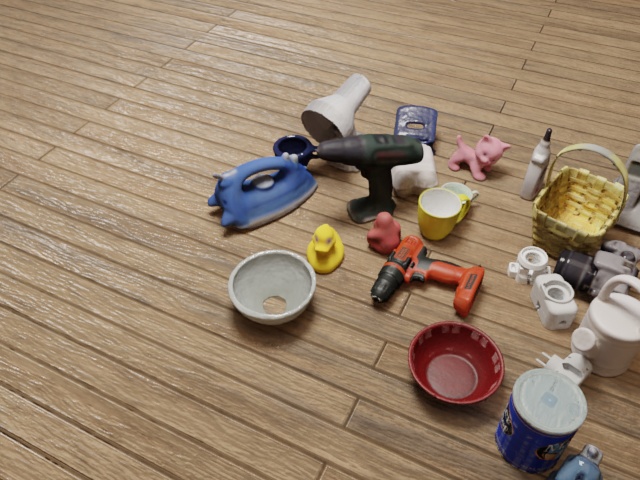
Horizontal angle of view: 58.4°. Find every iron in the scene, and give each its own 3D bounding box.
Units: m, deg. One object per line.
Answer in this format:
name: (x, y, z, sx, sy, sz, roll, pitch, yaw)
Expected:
iron: (-0.120, -0.130, 1.266, 0.259, 0.141, 0.118, -24, 50, -20)

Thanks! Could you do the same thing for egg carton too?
egg carton: (0.216, -0.165, 1.339, 0.107, 0.069, 0.150, -1, 46, 1)

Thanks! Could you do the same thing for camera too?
camera: (0.529, 0.053, 1.099, 0.136, 0.101, 0.143, 22, 51, 22)

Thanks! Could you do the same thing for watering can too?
watering can: (0.492, 0.141, 0.951, 0.100, 0.194, 0.173, 29, 54, 26)

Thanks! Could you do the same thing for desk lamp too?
desk lamp: (0.057, -0.268, 1.342, 0.117, 0.214, 0.204, 27, 53, 25)

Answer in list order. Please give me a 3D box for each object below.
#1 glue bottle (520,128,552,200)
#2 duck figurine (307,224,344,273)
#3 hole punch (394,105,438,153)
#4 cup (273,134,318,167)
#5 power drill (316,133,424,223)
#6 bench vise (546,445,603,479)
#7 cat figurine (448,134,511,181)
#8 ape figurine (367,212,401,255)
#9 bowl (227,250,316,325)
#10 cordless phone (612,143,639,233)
glue bottle: (0.485, -0.173, 1.267, 0.037, 0.173, 0.078, 23, 51, 22)
duck figurine: (0.011, 0.004, 1.172, 0.077, 0.086, 0.104, 8, 47, 10)
hole punch: (0.239, -0.274, 1.427, 0.108, 0.091, 0.101, 6, 47, 7)
cup: (-0.049, -0.186, 1.350, 0.117, 0.095, 0.091, 3, 46, 5)
power drill: (0.105, -0.138, 1.220, 0.230, 0.209, 0.075, -14, 47, -11)
bench vise: (0.314, 0.339, 0.749, 0.121, 0.220, 0.207, 15, 49, 16)
cat figurine: (0.373, -0.208, 1.342, 0.127, 0.118, 0.067, 25, 52, 24)
ape figurine: (0.135, -0.021, 1.188, 0.078, 0.092, 0.076, -9, 47, -7)
bowl: (-0.088, 0.102, 1.089, 0.167, 0.075, 0.167, -1, 46, 1)
cordless phone: (0.684, -0.105, 1.187, 0.147, 0.185, 0.094, 20, 50, 20)
